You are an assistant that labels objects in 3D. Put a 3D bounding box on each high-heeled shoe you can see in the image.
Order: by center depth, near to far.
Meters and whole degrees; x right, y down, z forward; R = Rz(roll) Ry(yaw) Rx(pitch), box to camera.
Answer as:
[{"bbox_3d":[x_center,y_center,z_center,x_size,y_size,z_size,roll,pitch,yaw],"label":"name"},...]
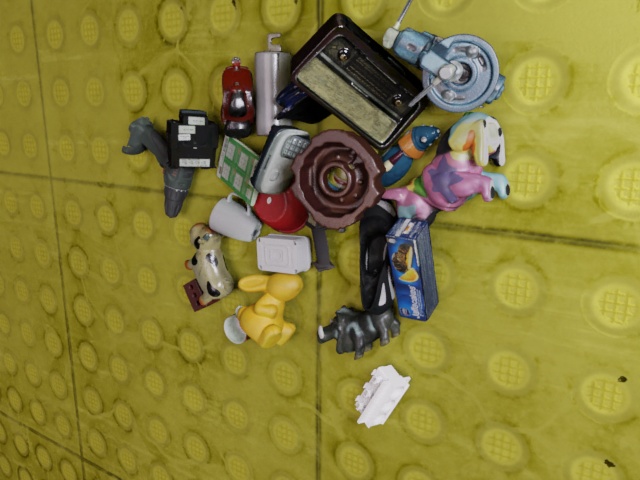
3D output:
[{"bbox_3d":[0.095,0.015,1.028,0.086,0.145,0.248,-13,95,34],"label":"high-heeled shoe"}]

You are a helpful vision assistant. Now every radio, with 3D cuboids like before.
[{"bbox_3d":[0.072,-0.274,0.941,0.229,0.073,0.131,31,123,-28],"label":"radio"}]

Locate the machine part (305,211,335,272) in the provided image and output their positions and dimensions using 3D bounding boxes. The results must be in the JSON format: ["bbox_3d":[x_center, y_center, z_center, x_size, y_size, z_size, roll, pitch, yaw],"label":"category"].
[{"bbox_3d":[-0.002,-0.003,1.141,0.084,0.039,0.138,-160,56,-65],"label":"machine part"}]

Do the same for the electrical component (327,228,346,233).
[{"bbox_3d":[0.036,-0.063,1.124,0.063,0.021,0.093,15,110,30],"label":"electrical component"}]

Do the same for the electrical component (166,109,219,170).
[{"bbox_3d":[-0.295,-0.232,1.242,0.058,0.115,0.134,34,121,56],"label":"electrical component"}]

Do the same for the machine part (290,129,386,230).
[{"bbox_3d":[0.033,-0.111,0.975,0.180,0.056,0.179,7,106,24],"label":"machine part"}]

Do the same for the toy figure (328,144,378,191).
[{"bbox_3d":[0.050,-0.117,1.049,0.082,0.089,0.180,18,117,-6],"label":"toy figure"}]

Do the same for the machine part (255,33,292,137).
[{"bbox_3d":[-0.098,-0.303,1.122,0.079,0.079,0.243,8,106,32],"label":"machine part"}]

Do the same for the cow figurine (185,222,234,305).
[{"bbox_3d":[-0.269,0.050,1.314,0.127,0.085,0.195,-24,85,41],"label":"cow figurine"}]

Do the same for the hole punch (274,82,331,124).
[{"bbox_3d":[-0.020,-0.295,1.056,0.142,0.115,0.092,-22,81,35],"label":"hole punch"}]

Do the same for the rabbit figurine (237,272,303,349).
[{"bbox_3d":[-0.106,0.139,1.229,0.163,0.122,0.173,40,106,30],"label":"rabbit figurine"}]

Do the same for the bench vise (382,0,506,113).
[{"bbox_3d":[0.191,-0.283,0.852,0.223,0.240,0.129,40,117,1],"label":"bench vise"}]

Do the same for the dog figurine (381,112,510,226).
[{"bbox_3d":[0.208,-0.116,0.950,0.219,0.108,0.191,-5,99,37],"label":"dog figurine"}]

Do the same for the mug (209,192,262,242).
[{"bbox_3d":[-0.187,-0.051,1.245,0.107,0.081,0.109,28,109,13],"label":"mug"}]

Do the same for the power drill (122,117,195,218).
[{"bbox_3d":[-0.402,-0.196,1.347,0.207,0.086,0.231,38,118,25],"label":"power drill"}]

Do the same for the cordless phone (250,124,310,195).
[{"bbox_3d":[-0.036,-0.144,1.093,0.184,0.089,0.146,20,113,-13],"label":"cordless phone"}]

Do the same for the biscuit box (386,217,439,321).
[{"bbox_3d":[0.173,0.059,0.994,0.059,0.063,0.202,10,131,32],"label":"biscuit box"}]

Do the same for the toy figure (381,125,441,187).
[{"bbox_3d":[0.157,-0.159,0.986,0.058,0.064,0.154,37,129,-8],"label":"toy figure"}]

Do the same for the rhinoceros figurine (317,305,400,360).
[{"bbox_3d":[0.075,0.187,1.126,0.190,0.073,0.112,-26,88,35],"label":"rhinoceros figurine"}]

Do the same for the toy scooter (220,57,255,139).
[{"bbox_3d":[-0.176,-0.304,1.145,0.075,0.184,0.135,-3,80,-9],"label":"toy scooter"}]
